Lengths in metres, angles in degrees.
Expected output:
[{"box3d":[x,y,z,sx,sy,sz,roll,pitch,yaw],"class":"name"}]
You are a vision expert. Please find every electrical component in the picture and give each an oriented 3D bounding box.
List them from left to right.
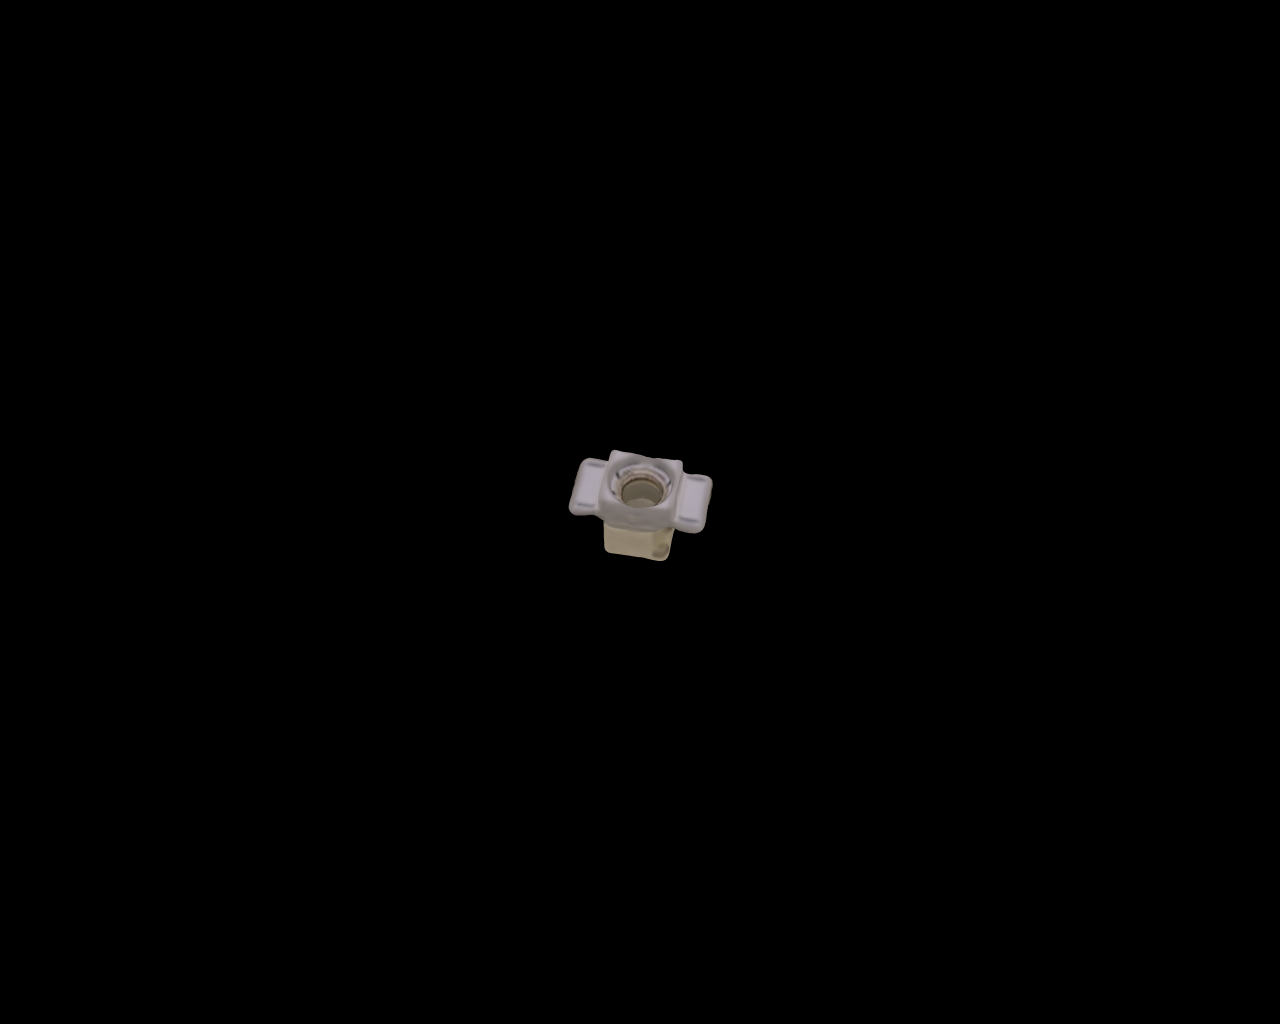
[{"box3d":[0.001,-0.003,0.650,0.081,0.042,0.063,10,-36,8],"class":"electrical component"}]
